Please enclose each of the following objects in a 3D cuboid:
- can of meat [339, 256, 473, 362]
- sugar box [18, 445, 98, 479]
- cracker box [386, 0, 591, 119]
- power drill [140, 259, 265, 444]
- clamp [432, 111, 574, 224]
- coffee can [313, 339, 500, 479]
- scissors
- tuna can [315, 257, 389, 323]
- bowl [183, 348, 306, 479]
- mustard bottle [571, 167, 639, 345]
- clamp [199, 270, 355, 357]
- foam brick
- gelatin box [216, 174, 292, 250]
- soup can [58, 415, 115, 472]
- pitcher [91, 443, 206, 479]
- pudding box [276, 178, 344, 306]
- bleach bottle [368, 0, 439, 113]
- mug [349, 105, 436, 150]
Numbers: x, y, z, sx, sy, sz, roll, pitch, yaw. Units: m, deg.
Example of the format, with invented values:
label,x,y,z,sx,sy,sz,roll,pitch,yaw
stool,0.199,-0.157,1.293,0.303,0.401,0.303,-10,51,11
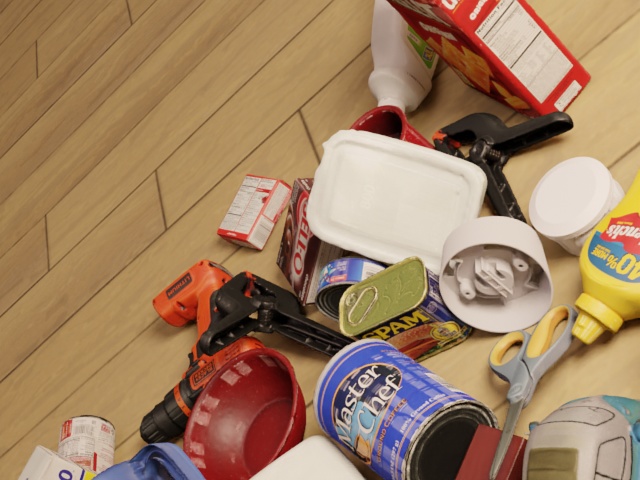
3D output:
label,x,y,z,sx,sy,sz,roll,pitch,yaw
can of meat,0.083,0.071,1.009,0.102,0.083,0.057,-28,44,31
sugar box,-0.240,0.292,1.115,0.048,0.176,0.093,13,72,51
cracker box,0.145,-0.217,1.055,0.072,0.213,0.164,-52,37,3
power drill,-0.147,0.128,1.243,0.185,0.057,0.188,-37,43,17
clamp,0.178,-0.093,1.067,0.120,0.039,0.172,-55,39,6
coffee can,0.073,0.159,0.936,0.103,0.102,0.140,-57,37,-3
scissors,0.155,0.127,0.885,0.096,0.016,0.201,-23,22,52
tuna can,0.039,0.053,1.070,0.086,0.086,0.033,-20,47,38
bowl,-0.067,0.195,1.101,0.162,0.055,0.162,-28,44,31
mustard bottle,0.270,0.004,0.877,0.191,0.058,0.096,-54,41,1
clamp,-0.050,0.083,1.143,0.210,0.164,0.036,-114,34,-71
foam brick,0.146,0.197,0.867,0.051,0.053,0.078,10,70,51
gelatin box,-0.080,-0.035,1.317,0.073,0.030,0.089,12,71,52
soup can,-0.280,0.268,1.269,0.069,0.068,0.102,-32,42,27
pitcher,-0.130,0.315,0.986,0.144,0.149,0.243,-36,48,-18
pudding box,-0.008,0.001,1.160,0.090,0.039,0.113,-125,39,-52
bleach bottle,0.098,-0.246,1.223,0.068,0.102,0.250,-16,50,46
mug,0.071,-0.074,1.137,0.117,0.081,0.093,-51,37,4
